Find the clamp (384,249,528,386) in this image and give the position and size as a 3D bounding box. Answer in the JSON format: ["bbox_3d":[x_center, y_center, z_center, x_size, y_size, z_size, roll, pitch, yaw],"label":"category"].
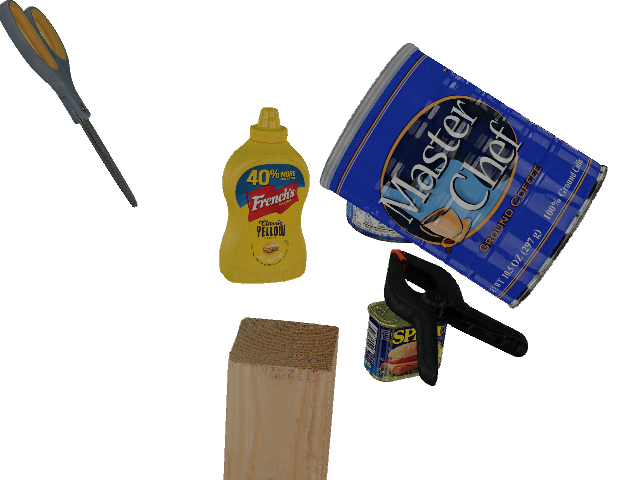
[{"bbox_3d":[0.126,0.070,1.065,0.120,0.039,0.171,-3,44,-23],"label":"clamp"}]

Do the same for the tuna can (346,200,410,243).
[{"bbox_3d":[0.064,-0.031,0.867,0.086,0.034,0.086,2,28,-1],"label":"tuna can"}]

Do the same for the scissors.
[{"bbox_3d":[-0.216,-0.127,0.941,0.016,0.201,0.096,-28,26,10],"label":"scissors"}]

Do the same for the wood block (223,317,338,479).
[{"bbox_3d":[-0.037,0.184,0.962,0.090,0.206,0.090,5,22,3],"label":"wood block"}]

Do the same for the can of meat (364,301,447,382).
[{"bbox_3d":[0.105,0.121,1.313,0.102,0.084,0.057,-7,29,-25],"label":"can of meat"}]

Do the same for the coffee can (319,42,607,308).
[{"bbox_3d":[0.085,-0.039,0.647,0.140,0.103,0.103,33,3,5],"label":"coffee can"}]

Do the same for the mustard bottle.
[{"bbox_3d":[-0.060,-0.050,1.172,0.096,0.192,0.058,-3,19,-19],"label":"mustard bottle"}]
